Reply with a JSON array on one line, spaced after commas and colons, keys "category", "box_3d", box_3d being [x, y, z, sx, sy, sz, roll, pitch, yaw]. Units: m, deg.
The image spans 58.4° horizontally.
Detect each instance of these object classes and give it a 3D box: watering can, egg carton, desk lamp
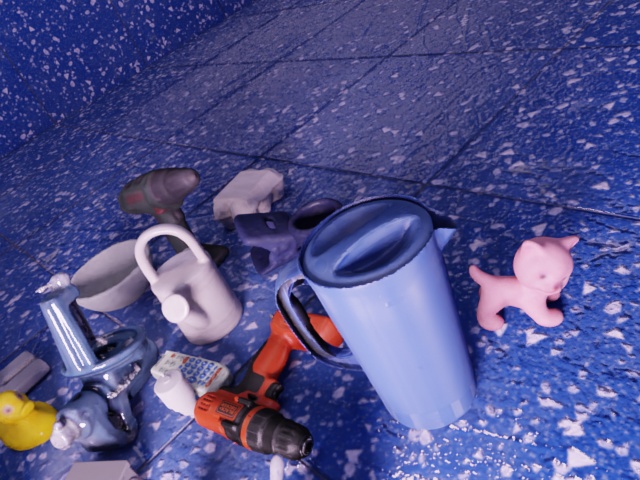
[{"category": "watering can", "box_3d": [-0.199, 0.061, 0.856, 0.101, 0.194, 0.172, -34, 34, -13]}, {"category": "egg carton", "box_3d": [-0.140, -0.084, 1.137, 0.107, 0.069, 0.150, 2, 42, 36]}, {"category": "desk lamp", "box_3d": [-0.588, 0.201, 0.903, 0.117, 0.214, 0.203, 8, 46, 41]}]

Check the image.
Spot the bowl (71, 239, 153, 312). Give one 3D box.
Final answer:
[{"category": "bowl", "box_3d": [-0.373, 0.077, 1.062, 0.167, 0.075, 0.167, -18, 34, 12]}]

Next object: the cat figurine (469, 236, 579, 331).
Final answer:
[{"category": "cat figurine", "box_3d": [0.237, 0.040, 0.663, 0.127, 0.118, 0.067, -10, 36, 23]}]

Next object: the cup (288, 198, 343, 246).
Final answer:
[{"category": "cup", "box_3d": [0.008, 0.003, 0.890, 0.091, 0.095, 0.117, -19, 33, 11]}]

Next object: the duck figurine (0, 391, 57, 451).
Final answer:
[{"category": "duck figurine", "box_3d": [-0.449, 0.258, 0.848, 0.104, 0.086, 0.077, -7, 37, 26]}]

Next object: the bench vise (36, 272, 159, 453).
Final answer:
[{"category": "bench vise", "box_3d": [-0.302, 0.160, 0.762, 0.121, 0.220, 0.207, -24, 33, 3]}]

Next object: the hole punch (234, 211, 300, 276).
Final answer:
[{"category": "hole punch", "box_3d": [-0.085, -0.011, 0.977, 0.101, 0.091, 0.108, -28, 33, -3]}]

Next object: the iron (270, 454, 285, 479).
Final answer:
[{"category": "iron", "box_3d": [-0.053, 0.311, 0.455, 0.118, 0.142, 0.258, -4, 39, 30]}]

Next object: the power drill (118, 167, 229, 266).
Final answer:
[{"category": "power drill", "box_3d": [-0.253, -0.039, 1.020, 0.228, 0.209, 0.076, 3, 43, 37]}]
